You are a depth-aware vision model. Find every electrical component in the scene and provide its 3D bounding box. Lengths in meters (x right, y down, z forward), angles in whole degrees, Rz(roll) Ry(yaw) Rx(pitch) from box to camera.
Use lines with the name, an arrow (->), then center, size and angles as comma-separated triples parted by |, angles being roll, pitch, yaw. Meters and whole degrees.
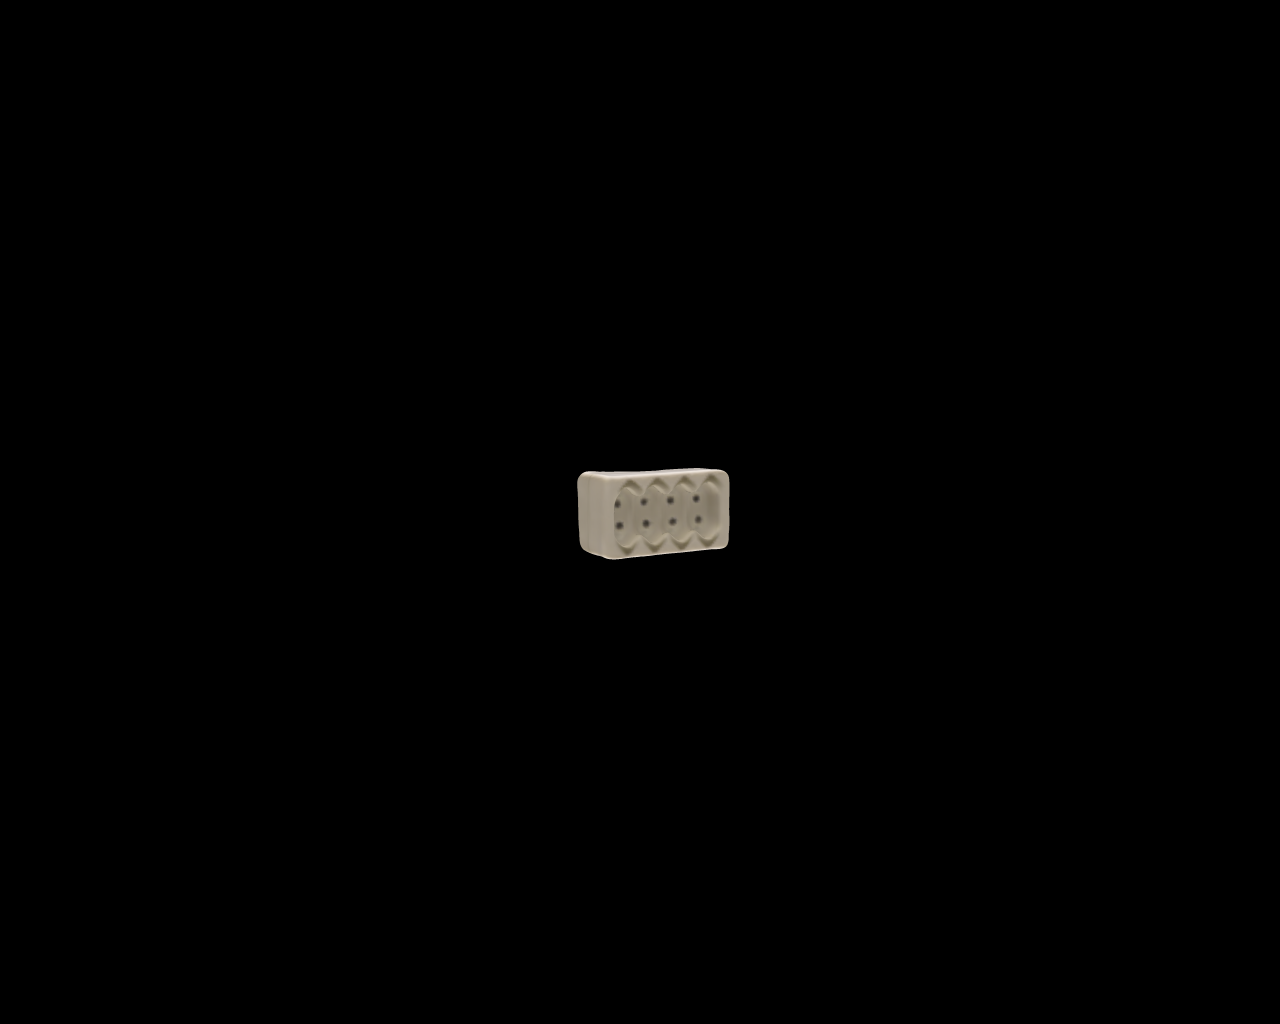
electrical component -> 0.001, -0.003, 0.650 | 0.083, 0.047, 0.076 | -3, 8, -26
